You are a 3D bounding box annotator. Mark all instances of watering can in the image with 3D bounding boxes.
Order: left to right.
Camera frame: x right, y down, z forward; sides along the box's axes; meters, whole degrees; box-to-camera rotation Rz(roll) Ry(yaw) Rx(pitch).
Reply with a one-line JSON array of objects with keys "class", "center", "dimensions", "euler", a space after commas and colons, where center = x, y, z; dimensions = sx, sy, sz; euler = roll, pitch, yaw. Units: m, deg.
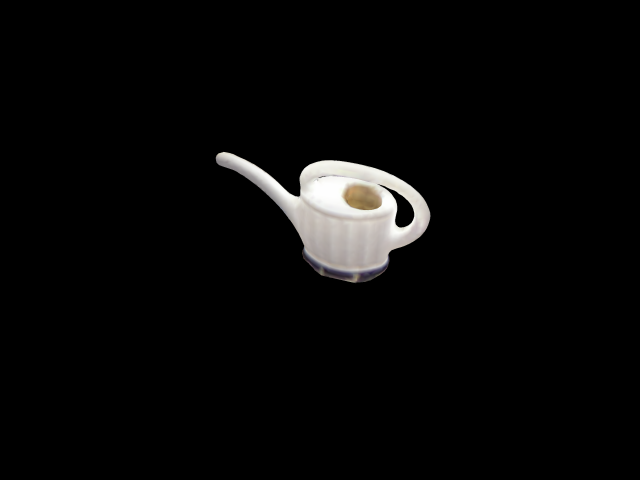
[{"class": "watering can", "center": [0.003, -0.043, 0.850], "dimensions": [0.348, 0.219, 0.106], "euler": [12, 44, 12]}]
